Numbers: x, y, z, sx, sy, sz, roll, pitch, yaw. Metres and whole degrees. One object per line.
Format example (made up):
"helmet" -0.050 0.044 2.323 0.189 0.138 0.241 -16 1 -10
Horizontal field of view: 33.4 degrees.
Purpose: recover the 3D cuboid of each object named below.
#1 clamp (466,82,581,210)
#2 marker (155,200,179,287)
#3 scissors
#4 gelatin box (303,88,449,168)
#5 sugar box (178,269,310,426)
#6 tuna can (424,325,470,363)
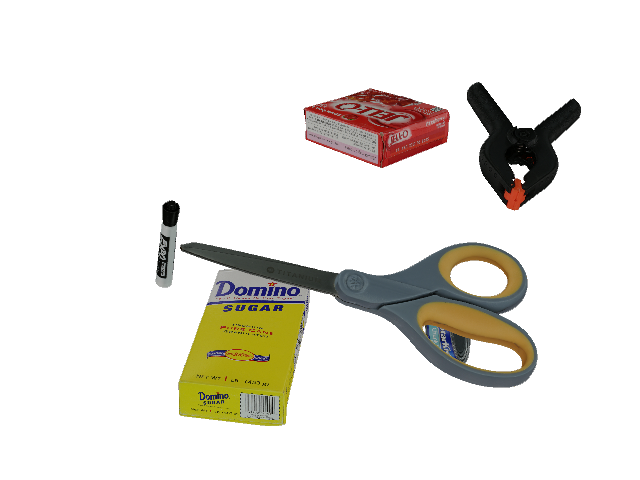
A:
"clamp" 0.195 -0.103 1.094 0.120 0.039 0.171 13 45 15
"marker" -0.170 0.004 1.188 0.020 0.121 0.020 7 41 -7
"scissors" 0.032 0.016 0.597 0.202 0.096 0.016 26 -37 6
"gelatin box" 0.043 -0.089 0.823 0.073 0.030 0.089 -22 31 -36
"sugar box" -0.065 0.092 0.970 0.093 0.048 0.176 6 34 3
"tuna can" 0.152 0.105 1.273 0.034 0.086 0.086 -7 -2 21
